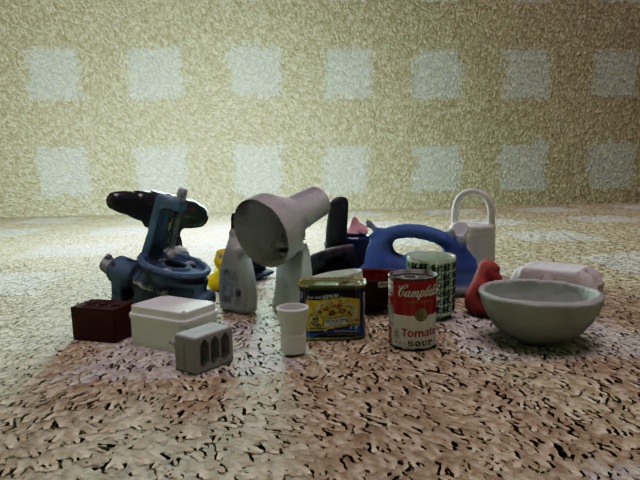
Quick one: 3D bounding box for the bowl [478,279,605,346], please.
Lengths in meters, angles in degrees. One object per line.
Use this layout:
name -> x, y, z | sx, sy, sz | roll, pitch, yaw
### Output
bowl -> 0.309, 0.106, 0.812 | 0.167, 0.075, 0.167 | -1, 8, 0

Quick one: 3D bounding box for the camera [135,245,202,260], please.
camera -> -0.280, 0.067, 1.071 | 0.143, 0.101, 0.136 | -4, 8, -22

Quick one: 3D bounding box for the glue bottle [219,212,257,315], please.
glue bottle -> -0.144, 0.038, 0.995 | 0.077, 0.173, 0.037 | 6, 11, 42

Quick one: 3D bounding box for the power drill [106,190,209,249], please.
power drill -> -0.325, 0.000, 1.170 | 0.075, 0.208, 0.230 | 5, 10, 36

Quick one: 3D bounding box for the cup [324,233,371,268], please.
cup -> 0.064, 0.036, 1.283 | 0.118, 0.095, 0.091 | -5, 9, -25

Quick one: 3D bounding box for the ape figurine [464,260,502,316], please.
ape figurine -> 0.280, 0.079, 0.953 | 0.076, 0.092, 0.078 | 2, 8, 22

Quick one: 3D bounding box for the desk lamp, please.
desk lamp -> -0.044, 0.017, 0.994 | 0.117, 0.213, 0.204 | 5, 10, 37

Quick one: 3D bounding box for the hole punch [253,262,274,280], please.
hole punch -> -0.167, 0.041, 1.283 | 0.100, 0.091, 0.109 | 3, 9, 26

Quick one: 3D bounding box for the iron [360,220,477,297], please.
iron -> 0.202, 0.032, 1.121 | 0.257, 0.141, 0.119 | 1, 8, 15

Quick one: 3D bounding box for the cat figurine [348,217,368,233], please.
cat figurine -> 0.073, -0.002, 1.477 | 0.128, 0.118, 0.067 | -3, 8, -18

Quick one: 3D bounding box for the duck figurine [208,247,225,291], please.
duck figurine -> -0.197, 0.057, 1.191 | 0.078, 0.086, 0.104 | -4, 8, -20

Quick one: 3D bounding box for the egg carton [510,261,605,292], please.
egg carton -> 0.417, 0.079, 1.015 | 0.149, 0.069, 0.107 | 5, 10, 38

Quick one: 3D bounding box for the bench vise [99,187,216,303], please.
bench vise -> -0.278, 0.024, 0.945 | 0.207, 0.220, 0.121 | -1, 8, 0

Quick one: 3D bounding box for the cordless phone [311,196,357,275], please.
cordless phone -> 0.011, 0.004, 1.185 | 0.093, 0.185, 0.148 | 5, 10, 36

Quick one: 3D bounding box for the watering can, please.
watering can -> 0.335, -0.015, 1.256 | 0.100, 0.194, 0.173 | 1, 8, 11
